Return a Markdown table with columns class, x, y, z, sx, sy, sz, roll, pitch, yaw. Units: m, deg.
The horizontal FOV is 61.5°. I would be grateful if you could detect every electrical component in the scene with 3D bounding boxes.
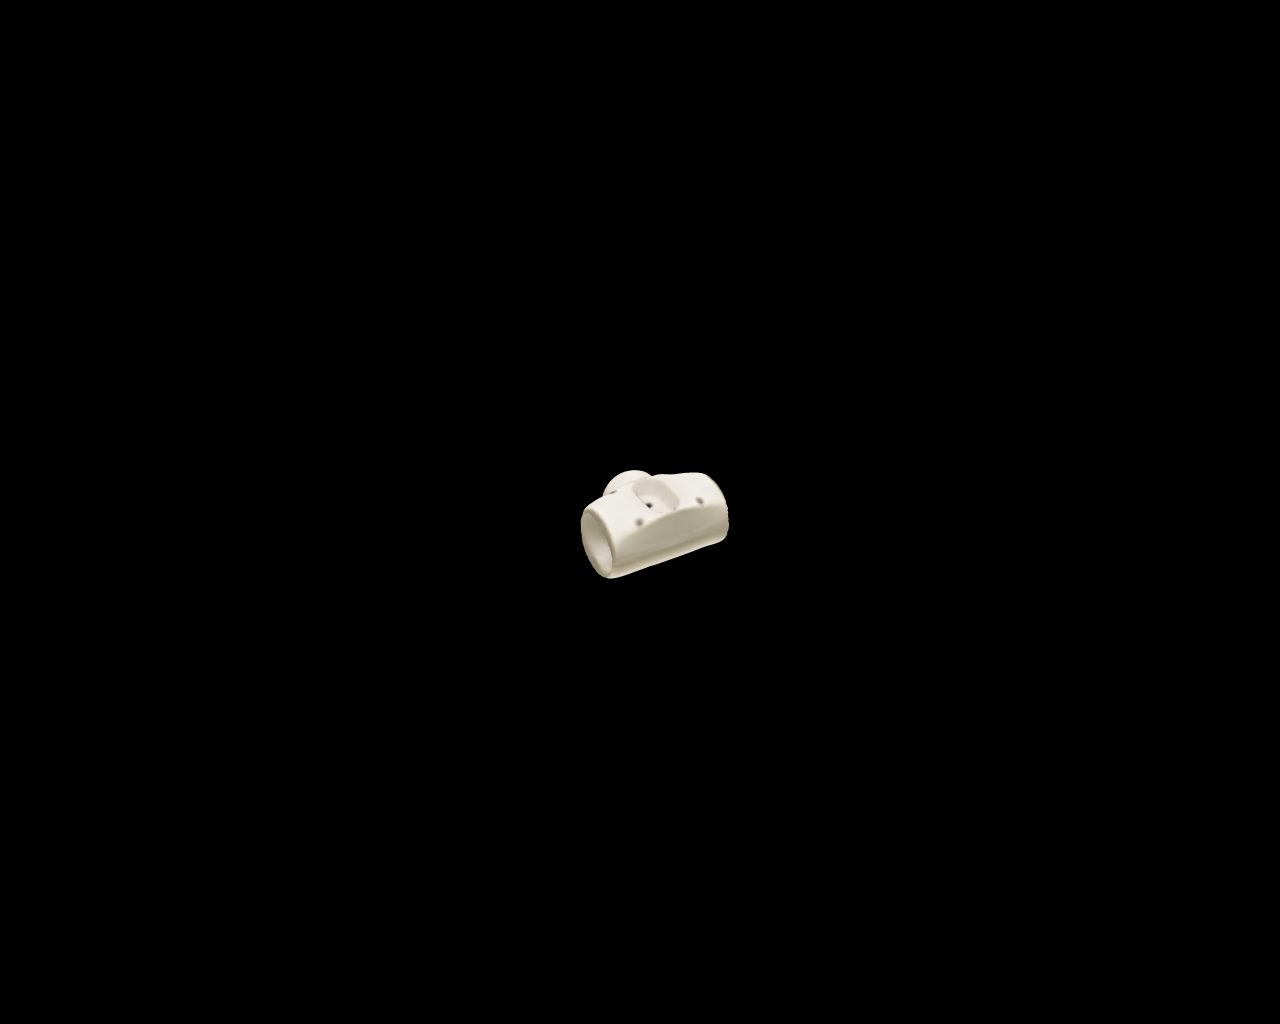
| class | x | y | z | sx | sy | sz | roll | pitch | yaw |
| --- | --- | --- | --- | --- | --- | --- | --- | --- | --- |
| electrical component | 0.001 | -0.003 | 0.650 | 0.077 | 0.043 | 0.079 | -17 | 40 | -22 |
